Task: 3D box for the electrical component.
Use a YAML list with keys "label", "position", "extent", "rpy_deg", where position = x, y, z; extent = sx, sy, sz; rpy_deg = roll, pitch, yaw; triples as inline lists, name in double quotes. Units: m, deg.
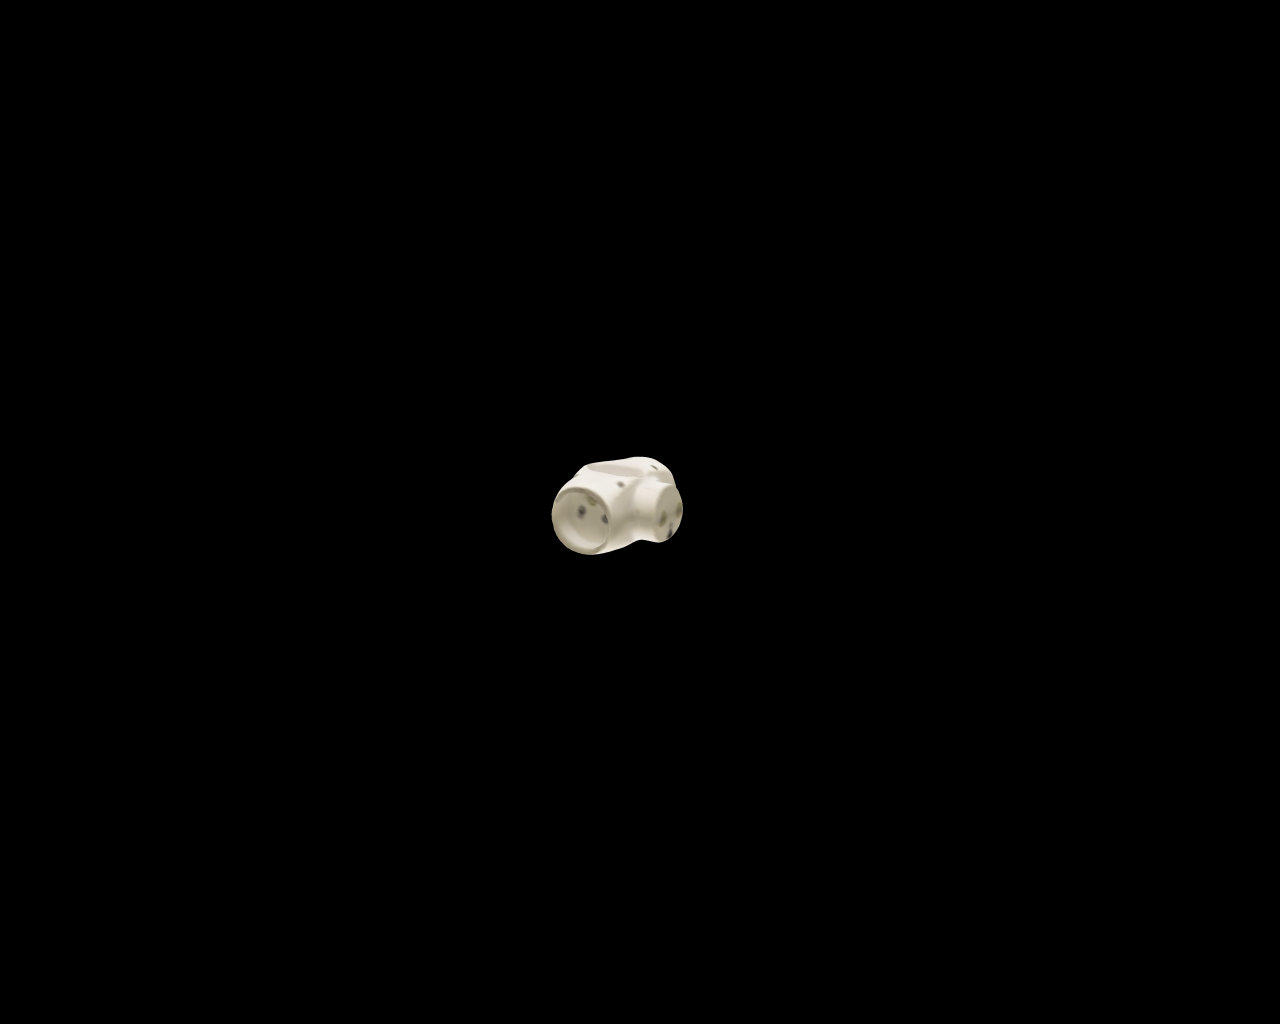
- label: "electrical component"
  position: [0.001, -0.003, 0.650]
  extent: [0.079, 0.043, 0.077]
  rpy_deg: [11, 21, 30]
